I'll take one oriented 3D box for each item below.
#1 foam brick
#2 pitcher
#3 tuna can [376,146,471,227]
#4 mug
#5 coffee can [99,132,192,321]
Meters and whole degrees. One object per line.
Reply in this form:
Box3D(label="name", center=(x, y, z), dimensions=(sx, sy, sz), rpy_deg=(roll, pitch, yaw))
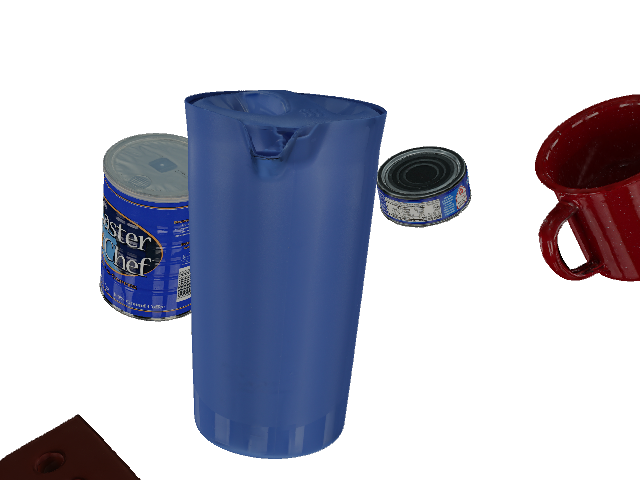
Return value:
Box3D(label="foam brick", center=(-0.110, 0.131, 0.494), dimensions=(0.052, 0.051, 0.078), rpy_deg=(-29, 43, -29))
Box3D(label="pitcher", center=(-0.028, 0.017, 0.744), dimensions=(0.148, 0.243, 0.145), rpy_deg=(-10, 21, -40))
Box3D(label="tuna can", center=(0.095, -0.051, 0.987), dimensions=(0.086, 0.034, 0.086), rpy_deg=(-9, 36, 7))
Box3D(label="mug", center=(0.181, -0.022, 0.650), dimensions=(0.117, 0.081, 0.093), rpy_deg=(-42, 32, -16))
Box3D(label="coffee can", center=(-0.148, -0.012, 0.974), dimensions=(0.102, 0.140, 0.103), rpy_deg=(7, 36, -5))
